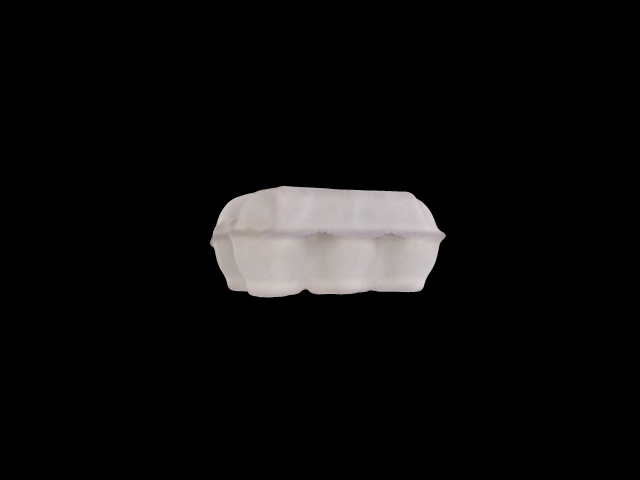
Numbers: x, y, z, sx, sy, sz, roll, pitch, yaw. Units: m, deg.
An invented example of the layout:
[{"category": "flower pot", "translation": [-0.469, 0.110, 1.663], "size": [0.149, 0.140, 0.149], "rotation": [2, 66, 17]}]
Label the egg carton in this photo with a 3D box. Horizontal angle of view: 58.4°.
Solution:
[{"category": "egg carton", "translation": [0.004, 0.001, 0.400], "size": [0.151, 0.069, 0.107], "rotation": [0, 0, -25]}]
